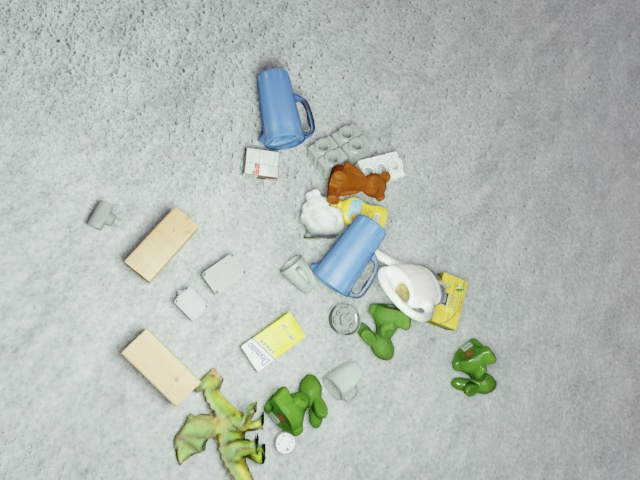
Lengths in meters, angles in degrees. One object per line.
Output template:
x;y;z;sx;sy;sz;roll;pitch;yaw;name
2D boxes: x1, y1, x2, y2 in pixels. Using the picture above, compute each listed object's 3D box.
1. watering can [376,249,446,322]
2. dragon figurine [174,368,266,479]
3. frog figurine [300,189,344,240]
0.264;0.113;1.640;0.224;0.102;0.354;2;44;-39;watering can
-0.277;0.566;1.421;0.243;0.121;0.415;-1;76;1;dragon figurine
0.005;-0.081;1.619;0.137;0.123;0.159;-4;92;2;frog figurine
